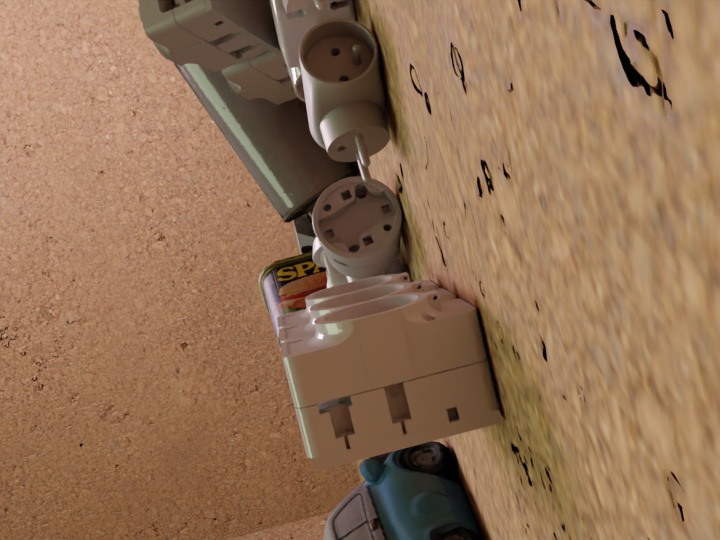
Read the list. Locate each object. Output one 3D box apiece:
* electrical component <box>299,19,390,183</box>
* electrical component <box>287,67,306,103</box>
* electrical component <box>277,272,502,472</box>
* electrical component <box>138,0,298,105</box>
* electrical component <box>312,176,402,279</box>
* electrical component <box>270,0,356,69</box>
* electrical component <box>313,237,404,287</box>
[{"bbox_3d":[-0.006,-0.088,0.612,0.077,0.043,0.079,86,169,-67],"label":"electrical component"},{"bbox_3d":[-0.033,-0.165,0.720,0.079,0.043,0.077,81,173,-60],"label":"electrical component"},{"bbox_3d":[0.008,0.043,0.549,0.150,0.089,0.061,-138,34,-83],"label":"electrical component"},{"bbox_3d":[-0.094,-0.196,0.780,0.186,0.060,0.105,15,-120,-66],"label":"electrical component"},{"bbox_3d":[0.000,-0.025,0.683,0.047,0.055,0.055,77,178,-70],"label":"electrical component"},{"bbox_3d":[-0.028,-0.160,0.636,0.075,0.047,0.083,-109,7,-54],"label":"electrical component"},{"bbox_3d":[0.000,0.000,0.744,0.078,0.058,0.057,85,167,-67],"label":"electrical component"}]
